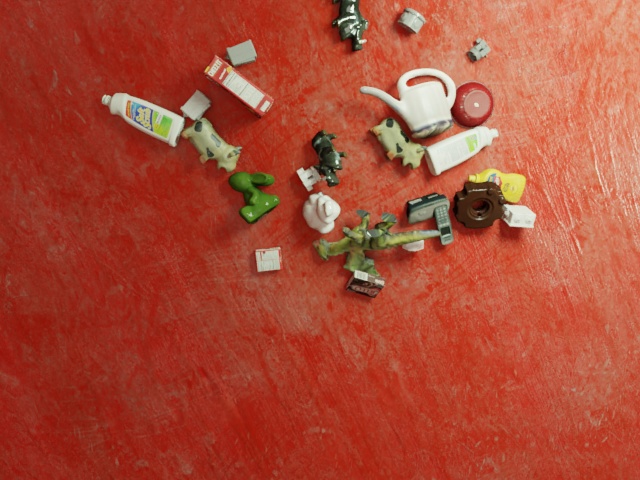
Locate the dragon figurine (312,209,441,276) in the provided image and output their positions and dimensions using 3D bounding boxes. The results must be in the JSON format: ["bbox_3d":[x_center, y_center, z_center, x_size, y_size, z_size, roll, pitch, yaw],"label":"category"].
[{"bbox_3d":[0.178,0.032,1.739,0.410,0.125,0.237,10,131,0],"label":"dragon figurine"}]

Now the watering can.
[{"bbox_3d":[0.299,-0.428,1.648,0.350,0.103,0.224,-18,90,-21],"label":"watering can"}]

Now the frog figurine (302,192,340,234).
[{"bbox_3d":[0.005,-0.084,1.677,0.123,0.161,0.136,-12,103,-1],"label":"frog figurine"}]
